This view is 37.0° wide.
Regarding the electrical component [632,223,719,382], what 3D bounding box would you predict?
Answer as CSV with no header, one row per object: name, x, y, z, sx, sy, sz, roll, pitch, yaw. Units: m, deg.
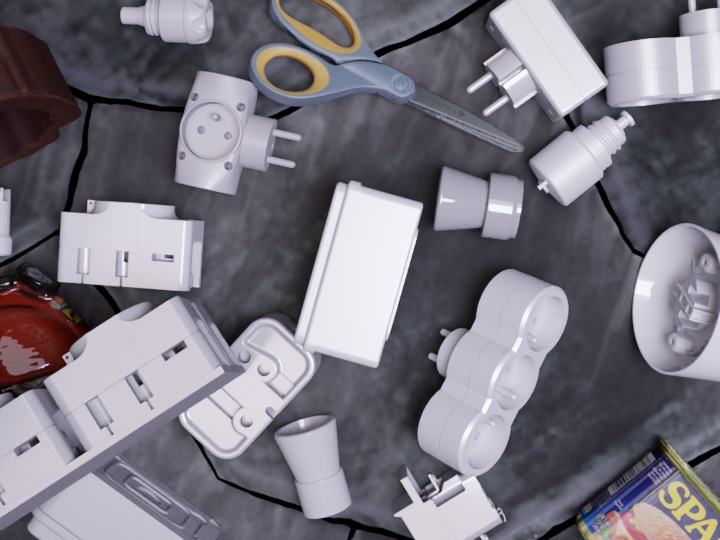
electrical component,0.223,0.023,0.700,0.064,0.099,0.099,14,94,-4

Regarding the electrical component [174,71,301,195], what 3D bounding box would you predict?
electrical component,-0.081,-0.089,0.735,0.079,0.044,0.077,13,94,2

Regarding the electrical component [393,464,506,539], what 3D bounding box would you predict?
electrical component,0.061,0.167,0.742,0.064,0.042,0.081,-32,91,0

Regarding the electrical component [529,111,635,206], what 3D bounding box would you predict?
electrical component,0.151,-0.078,0.725,0.078,0.040,0.040,-39,90,4

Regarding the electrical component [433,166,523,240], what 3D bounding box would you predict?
electrical component,0.080,-0.045,0.728,0.055,0.045,0.045,8,93,2

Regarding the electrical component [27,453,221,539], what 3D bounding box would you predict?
electrical component,-0.160,0.176,0.736,0.113,0.078,0.057,36,91,1

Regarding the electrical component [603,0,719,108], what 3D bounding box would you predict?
electrical component,0.231,-0.151,0.711,0.138,0.052,0.073,-5,93,3

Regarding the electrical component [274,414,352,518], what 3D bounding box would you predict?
electrical component,-0.030,0.138,0.746,0.044,0.044,0.065,-15,97,4

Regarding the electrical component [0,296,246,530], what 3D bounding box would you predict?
electrical component,-0.169,0.087,0.648,0.186,0.105,0.060,-33,85,-3

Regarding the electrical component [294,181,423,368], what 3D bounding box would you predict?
electrical component,0.000,0.000,0.703,0.056,0.108,0.108,16,94,0

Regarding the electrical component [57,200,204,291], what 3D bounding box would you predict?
electrical component,-0.156,-0.018,0.740,0.089,0.050,0.055,4,93,3

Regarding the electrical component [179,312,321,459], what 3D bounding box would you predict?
electrical component,-0.073,0.077,0.735,0.054,0.059,0.095,43,94,0

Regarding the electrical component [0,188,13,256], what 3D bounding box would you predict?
electrical component,-0.263,-0.034,0.751,0.040,0.040,0.046,3,88,3

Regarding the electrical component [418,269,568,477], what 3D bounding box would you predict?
electrical component,0.078,0.063,0.730,0.074,0.052,0.138,25,86,42

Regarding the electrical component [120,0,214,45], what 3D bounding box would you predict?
electrical component,-0.133,-0.174,0.739,0.061,0.035,0.035,4,93,5

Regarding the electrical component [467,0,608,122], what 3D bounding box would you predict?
electrical component,0.108,-0.134,0.721,0.076,0.047,0.083,-35,91,4
